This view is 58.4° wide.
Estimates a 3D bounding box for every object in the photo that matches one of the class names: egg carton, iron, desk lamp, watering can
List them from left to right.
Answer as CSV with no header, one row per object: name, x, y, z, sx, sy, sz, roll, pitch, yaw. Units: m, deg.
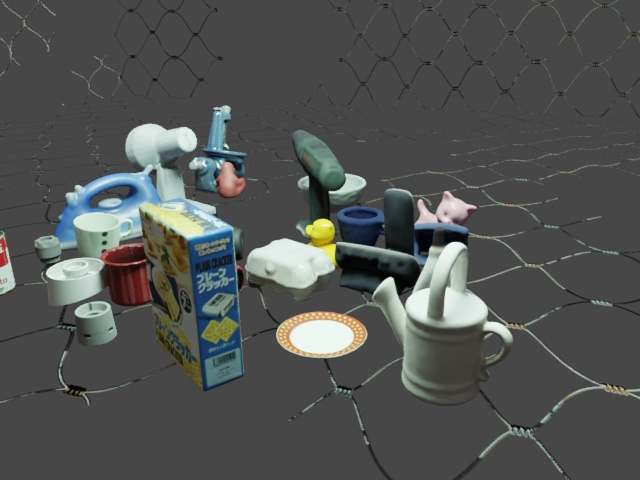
iron,-0.457,-0.074,1.229,0.259,0.141,0.118,-20,29,-40
desk lamp,-0.355,-0.168,1.367,0.202,0.214,0.118,14,26,33
egg carton,-0.054,0.050,1.002,0.149,0.069,0.107,15,26,35
watering can,0.147,0.096,0.709,0.172,0.194,0.101,4,22,11

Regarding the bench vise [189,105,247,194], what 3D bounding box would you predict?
bench vise,-0.271,-0.246,1.555,0.121,0.220,0.207,2,22,8

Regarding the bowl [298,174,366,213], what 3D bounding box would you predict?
bowl,0.029,-0.108,1.396,0.167,0.075,0.167,0,21,0

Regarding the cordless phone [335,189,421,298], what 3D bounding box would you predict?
cordless phone,0.098,-0.004,0.978,0.147,0.185,0.094,9,23,23

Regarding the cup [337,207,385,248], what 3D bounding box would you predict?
cup,0.090,-0.007,1.107,0.117,0.095,0.092,12,25,29

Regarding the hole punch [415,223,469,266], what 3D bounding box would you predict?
hole punch,0.229,-0.002,1.098,0.108,0.091,0.101,5,22,13

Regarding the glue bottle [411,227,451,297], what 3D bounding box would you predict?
glue bottle,0.167,0.063,0.819,0.078,0.173,0.037,8,23,21

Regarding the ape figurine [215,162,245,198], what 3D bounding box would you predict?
ape figurine,-0.240,-0.161,1.514,0.077,0.092,0.076,7,23,18

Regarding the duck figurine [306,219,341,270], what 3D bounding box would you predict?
duck figurine,0.010,0.004,1.095,0.104,0.086,0.078,19,29,41

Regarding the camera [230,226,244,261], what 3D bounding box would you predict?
camera,-0.216,0.006,1.076,0.137,0.101,0.143,0,21,0

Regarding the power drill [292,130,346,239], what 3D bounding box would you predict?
power drill,-0.011,-0.117,1.236,0.076,0.208,0.229,-9,23,-20

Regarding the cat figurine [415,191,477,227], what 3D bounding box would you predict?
cat figurine,0.252,-0.048,1.179,0.127,0.118,0.067,18,28,39
